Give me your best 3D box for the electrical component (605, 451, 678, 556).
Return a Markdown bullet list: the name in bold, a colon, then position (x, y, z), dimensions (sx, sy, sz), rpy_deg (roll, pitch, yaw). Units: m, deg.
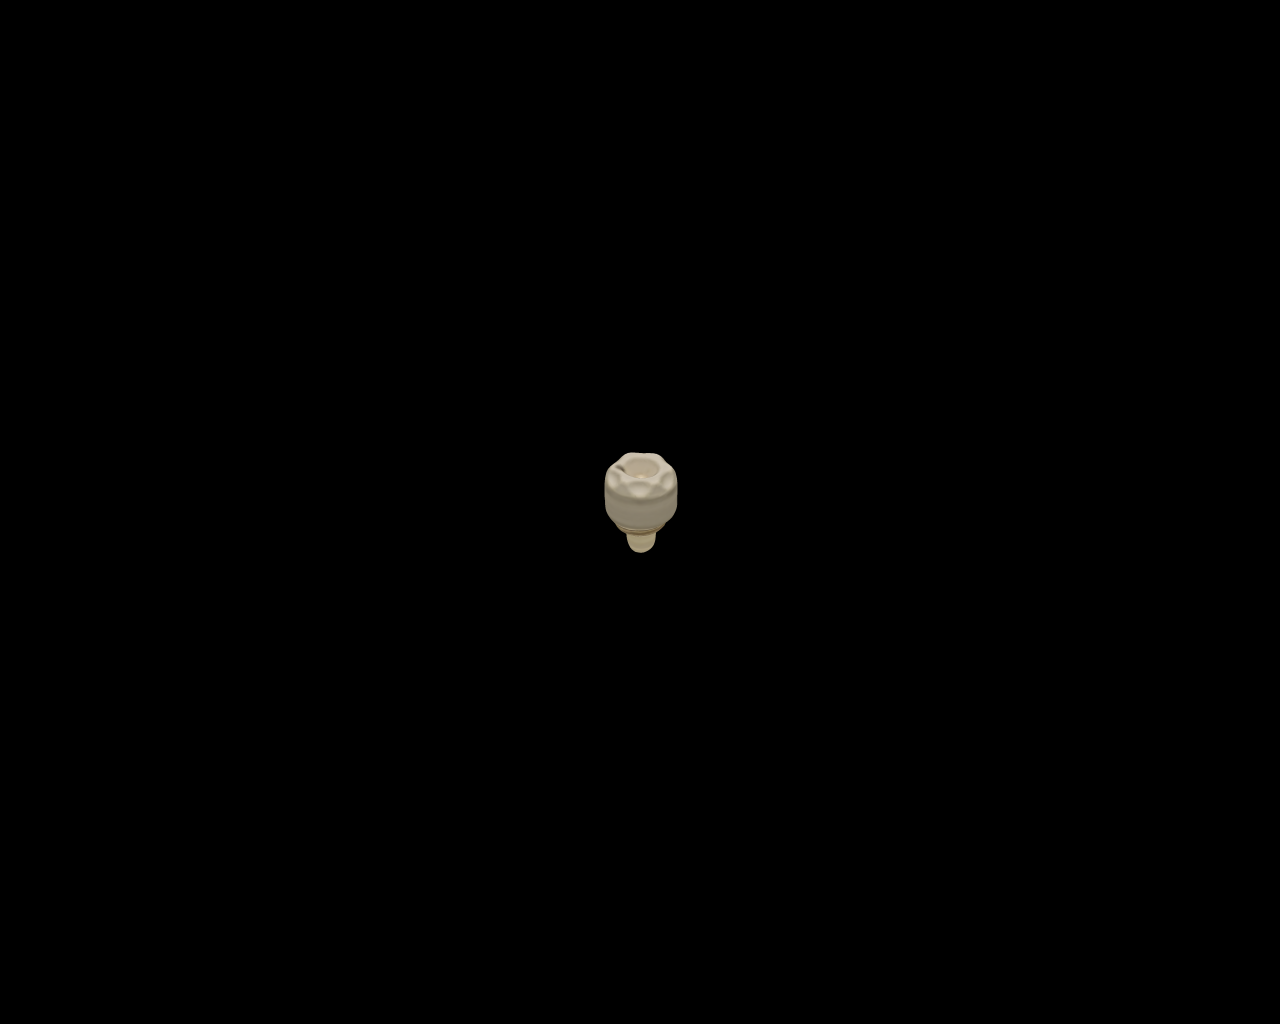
- **electrical component**: position (0.001, -0.003, 0.650), dimensions (0.043, 0.062, 0.043), rpy_deg (0, 36, 0)
